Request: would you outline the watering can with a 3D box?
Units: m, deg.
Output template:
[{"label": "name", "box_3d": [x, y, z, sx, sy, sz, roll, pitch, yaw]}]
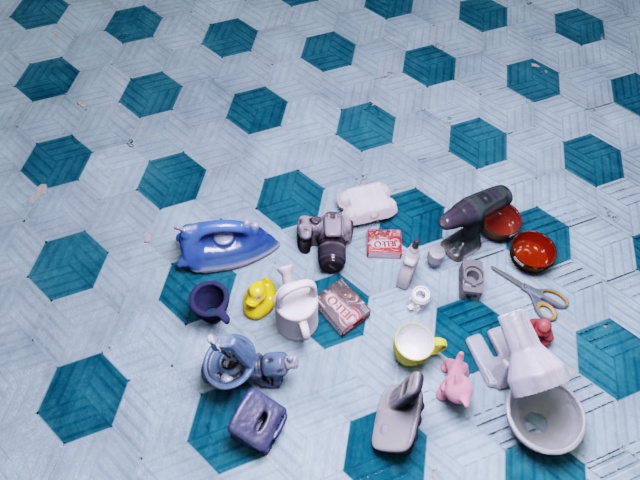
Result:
[{"label": "watering can", "box_3d": [-0.057, 0.137, 1.284, 0.101, 0.194, 0.172, -35, 65, -21]}]

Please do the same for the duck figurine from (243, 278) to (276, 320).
[{"label": "duck figurine", "box_3d": [-0.144, 0.127, 1.351, 0.077, 0.086, 0.105, 22, 60, 12]}]

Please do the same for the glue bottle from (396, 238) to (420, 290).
[{"label": "glue bottle", "box_3d": [0.216, 0.047, 1.363, 0.037, 0.173, 0.078, 18, 59, 10]}]

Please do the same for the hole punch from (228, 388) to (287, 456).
[{"label": "hole punch", "box_3d": [-0.126, 0.376, 1.191, 0.101, 0.091, 0.109, 23, 60, 12]}]

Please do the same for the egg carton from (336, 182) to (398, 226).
[{"label": "egg carton", "box_3d": [0.124, -0.092, 1.509, 0.150, 0.069, 0.107, -15, 59, -11]}]

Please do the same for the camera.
[{"label": "camera", "box_3d": [0.013, 0.005, 1.425, 0.143, 0.101, 0.137, 0, 58, -2]}]

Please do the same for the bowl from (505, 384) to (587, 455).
[{"label": "bowl", "box_3d": [0.469, 0.379, 1.219, 0.167, 0.075, 0.167, 1, 58, -1]}]

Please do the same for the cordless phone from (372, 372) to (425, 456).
[{"label": "cordless phone", "box_3d": [0.166, 0.350, 1.161, 0.094, 0.185, 0.147, 12, 58, 6]}]

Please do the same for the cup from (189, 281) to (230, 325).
[{"label": "cup", "box_3d": [-0.242, 0.162, 1.320, 0.092, 0.095, 0.117, -37, 66, -22]}]

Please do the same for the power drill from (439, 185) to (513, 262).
[{"label": "power drill", "box_3d": [0.364, -0.039, 1.401, 0.230, 0.208, 0.075, -31, 63, -20]}]

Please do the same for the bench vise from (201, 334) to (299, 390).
[{"label": "bench vise", "box_3d": [-0.155, 0.237, 1.201, 0.207, 0.220, 0.121, -15, 59, -11]}]

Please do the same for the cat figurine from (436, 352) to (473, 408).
[{"label": "cat figurine", "box_3d": [0.296, 0.303, 1.235, 0.067, 0.118, 0.128, 12, 58, 6]}]

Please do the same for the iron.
[{"label": "iron", "box_3d": [-0.228, -0.008, 1.401, 0.258, 0.141, 0.118, -8, 58, -7]}]

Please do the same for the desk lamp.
[{"label": "desk lamp", "box_3d": [0.414, 0.249, 1.217, 0.118, 0.213, 0.203, -17, 60, -12]}]

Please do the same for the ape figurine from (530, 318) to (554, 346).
[{"label": "ape figurine", "box_3d": [0.503, 0.209, 1.318, 0.077, 0.092, 0.076, 27, 61, 15]}]
